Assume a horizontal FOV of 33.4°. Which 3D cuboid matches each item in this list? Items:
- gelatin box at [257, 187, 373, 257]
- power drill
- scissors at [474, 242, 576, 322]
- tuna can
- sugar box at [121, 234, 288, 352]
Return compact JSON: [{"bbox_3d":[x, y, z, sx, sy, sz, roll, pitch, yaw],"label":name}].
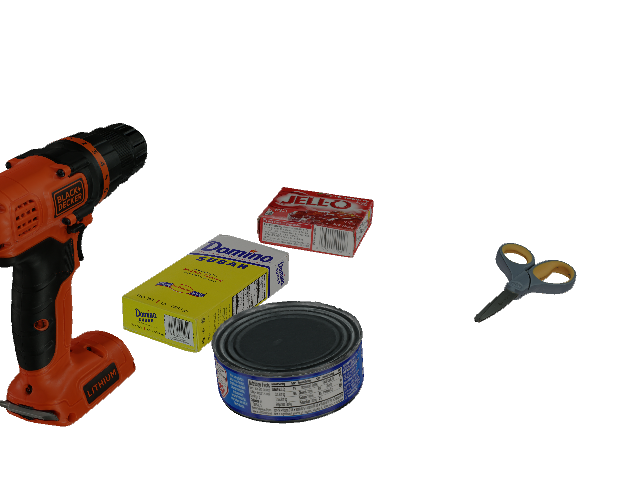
[{"bbox_3d":[-0.004,-0.018,0.953,0.089,0.030,0.073,9,25,13],"label":"gelatin box"},{"bbox_3d":[-0.176,0.021,0.757,0.057,0.188,0.184,8,24,24],"label":"power drill"},{"bbox_3d":[0.190,0.040,1.105,0.201,0.016,0.096,-11,37,-43],"label":"scissors"},{"bbox_3d":[-0.018,0.068,0.609,0.086,0.034,0.086,-4,23,1],"label":"tuna can"},{"bbox_3d":[-0.116,0.050,1.111,0.093,0.048,0.176,15,31,24],"label":"sugar box"}]
